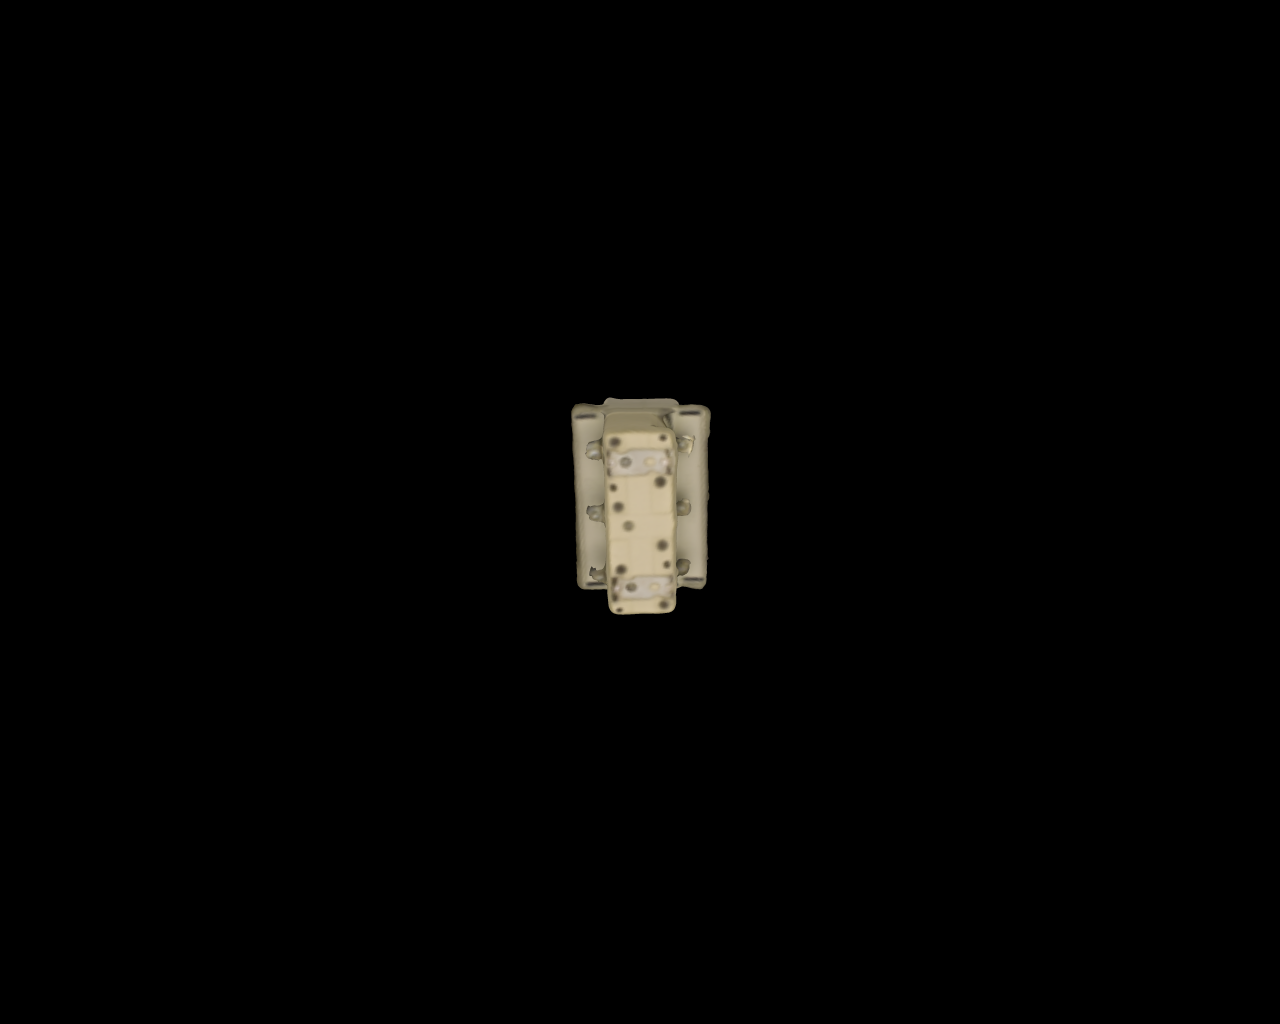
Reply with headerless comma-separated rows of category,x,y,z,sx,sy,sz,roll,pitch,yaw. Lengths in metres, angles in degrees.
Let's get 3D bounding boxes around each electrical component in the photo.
electrical component,0.001,-0.003,0.650,0.079,0.121,0.063,0,24,0
